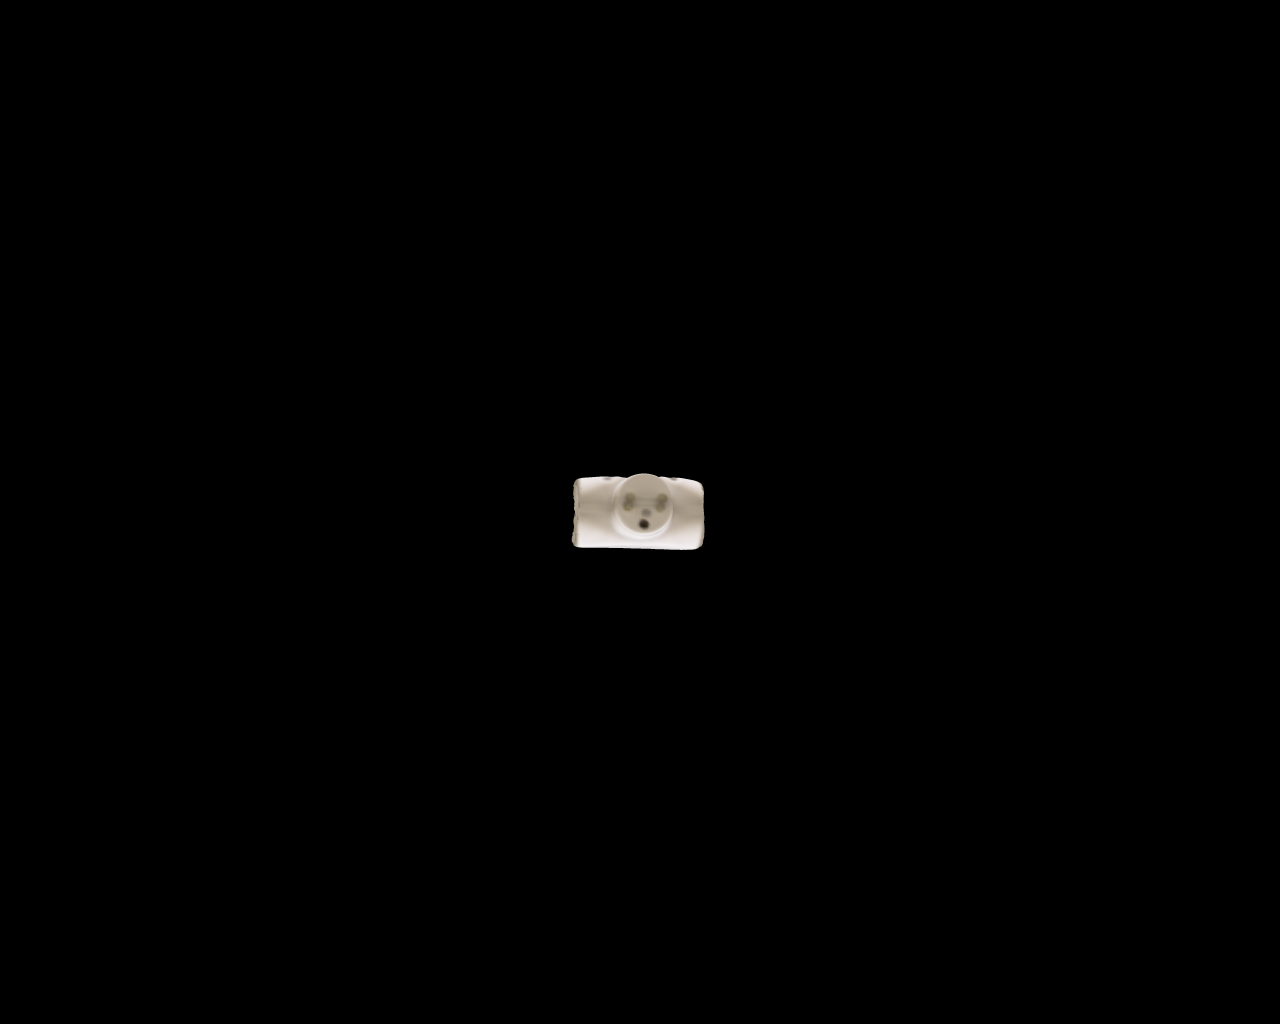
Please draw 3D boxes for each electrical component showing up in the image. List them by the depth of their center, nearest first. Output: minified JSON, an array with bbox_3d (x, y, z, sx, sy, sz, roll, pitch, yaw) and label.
[{"bbox_3d":[0.001,-0.003,0.650,0.077,0.044,0.079,1,-11,-7],"label":"electrical component"}]
